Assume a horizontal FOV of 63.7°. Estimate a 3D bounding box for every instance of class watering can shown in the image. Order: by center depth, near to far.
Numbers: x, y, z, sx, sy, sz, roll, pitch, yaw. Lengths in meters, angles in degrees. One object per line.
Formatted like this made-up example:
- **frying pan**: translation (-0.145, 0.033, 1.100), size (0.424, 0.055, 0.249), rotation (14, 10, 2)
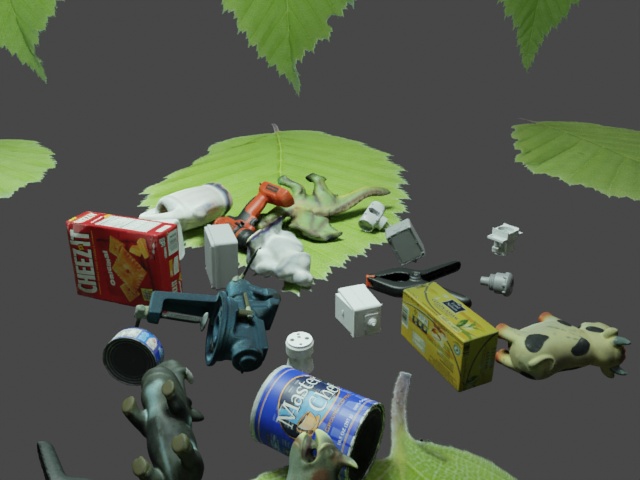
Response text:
- **watering can**: translation (-0.318, -0.079, 1.318), size (0.347, 0.103, 0.227), rotation (1, 19, 45)

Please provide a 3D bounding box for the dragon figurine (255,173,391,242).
- **dragon figurine**: translation (0.004, -0.069, 1.377), size (0.410, 0.119, 0.249), rotation (-3, 41, -2)

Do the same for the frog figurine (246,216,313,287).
- **frog figurine**: translation (-0.078, 0.046, 1.110), size (0.160, 0.121, 0.139), rotation (46, 29, 11)
